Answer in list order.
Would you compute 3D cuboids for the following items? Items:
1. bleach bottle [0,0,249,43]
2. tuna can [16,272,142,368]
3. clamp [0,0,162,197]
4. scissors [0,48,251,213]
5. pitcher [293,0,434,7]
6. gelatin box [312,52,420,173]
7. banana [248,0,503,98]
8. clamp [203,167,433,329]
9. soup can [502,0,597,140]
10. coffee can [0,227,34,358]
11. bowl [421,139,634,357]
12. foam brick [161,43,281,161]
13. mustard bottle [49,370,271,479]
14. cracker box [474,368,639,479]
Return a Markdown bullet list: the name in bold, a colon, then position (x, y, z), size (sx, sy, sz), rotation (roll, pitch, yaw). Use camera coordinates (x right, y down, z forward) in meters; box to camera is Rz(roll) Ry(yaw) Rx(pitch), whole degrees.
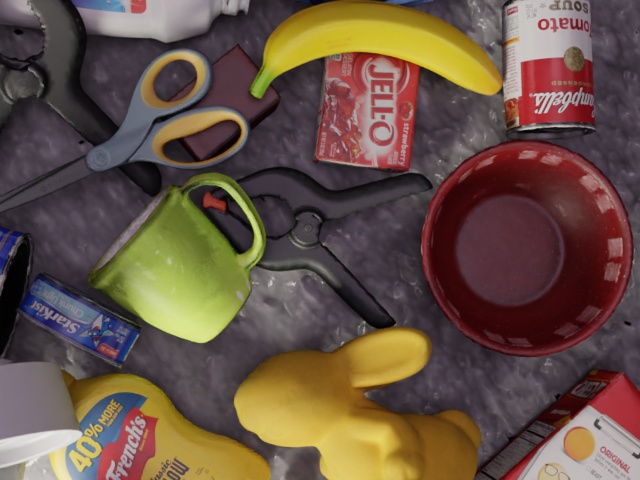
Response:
- **bleach bottle**: position (-0.176, -0.204, 0.788), size (0.250, 0.068, 0.102), rotation (6, 90, -7)
- **tuna can**: position (-0.172, 0.057, 0.765), size (0.086, 0.086, 0.034), rotation (29, 83, -4)
- **clamp**: position (-0.199, -0.111, 0.764), size (0.164, 0.036, 0.210), rotation (-3, 112, -10)
- **scissors**: position (-0.151, -0.078, 0.757), size (0.201, 0.016, 0.096), rotation (-9, 93, -1)
- **pitcher**: position (0.028, -0.296, 0.785), size (0.149, 0.145, 0.243), rotation (-7, 84, -29)
- **gelatin box**: position (0.036, -0.100, 0.819), size (0.073, 0.030, 0.089), rotation (7, 87, -5)
- **banana**: position (0.043, -0.141, 0.786), size (0.197, 0.037, 0.070), rotation (-2, 112, -13)
- **clamp**: position (-0.005, 0.001, 0.808), size (0.171, 0.039, 0.120), rotation (6, 86, 2)
- **soup can**: position (0.174, -0.131, 0.816), size (0.068, 0.068, 0.102), rotation (-1, 87, -6)
- **coffee can**: position (-0.284, 0.027, 0.746), size (0.140, 0.103, 0.103), rotation (14, 86, -5)
- **bowl**: position (0.152, 0.007, 0.814), size (0.162, 0.055, 0.162), rotation (0, 88, -6)
- **foam brick**: position (-0.075, -0.098, 0.798), size (0.078, 0.053, 0.051), rotation (-40, 92, -7)
- **mustard bottle**: position (-0.137, 0.153, 0.778), size (0.191, 0.058, 0.096), rotation (35, 85, -3)
- **cracker box**: position (0.189, 0.227, 0.801), size (0.213, 0.072, 0.164), rotation (-40, 93, -7)
